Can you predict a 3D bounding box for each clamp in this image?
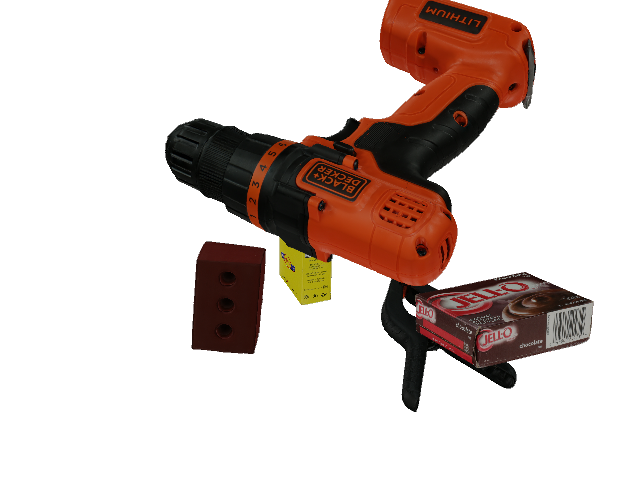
[{"bbox_3d":[0.121,0.097,1.077,0.120,0.171,0.039,0,-45,-18],"label":"clamp"}]

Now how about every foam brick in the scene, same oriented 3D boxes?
[{"bbox_3d":[-0.074,0.046,0.871,0.053,0.078,0.051,5,14,1],"label":"foam brick"}]

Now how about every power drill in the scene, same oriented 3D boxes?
[{"bbox_3d":[0.026,-0.069,0.624,0.185,0.187,0.057,24,-32,25],"label":"power drill"}]

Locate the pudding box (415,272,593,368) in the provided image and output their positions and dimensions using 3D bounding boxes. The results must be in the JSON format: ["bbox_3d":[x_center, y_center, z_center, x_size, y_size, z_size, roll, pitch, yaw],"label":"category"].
[{"bbox_3d":[0.145,0.061,0.853,0.113,0.039,0.090,-8,18,-25],"label":"pudding box"}]

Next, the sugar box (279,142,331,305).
[{"bbox_3d":[-0.020,-0.021,1.290,0.048,0.176,0.093,-10,25,-17],"label":"sugar box"}]
